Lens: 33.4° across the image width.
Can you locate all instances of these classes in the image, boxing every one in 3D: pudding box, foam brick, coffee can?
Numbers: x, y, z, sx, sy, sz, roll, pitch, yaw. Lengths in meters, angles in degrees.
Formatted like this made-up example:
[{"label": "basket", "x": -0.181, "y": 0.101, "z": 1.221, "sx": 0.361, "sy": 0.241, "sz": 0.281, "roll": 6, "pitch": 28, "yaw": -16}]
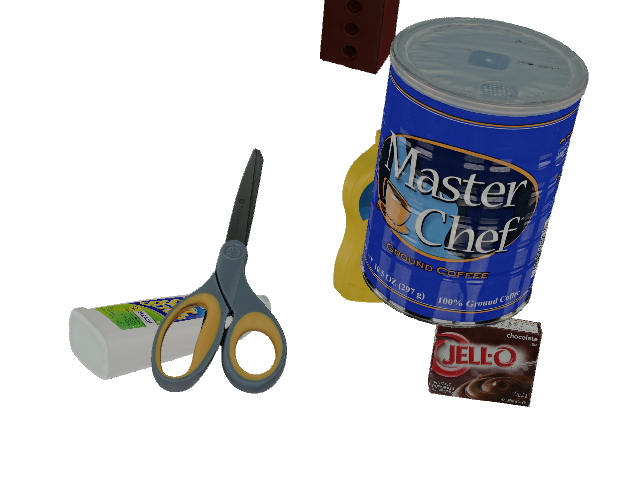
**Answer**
[{"label": "pudding box", "x": 0.178, "y": 0.127, "z": 1.161, "sx": 0.113, "sy": 0.090, "sz": 0.039, "roll": 6, "pitch": 23, "yaw": 4}, {"label": "foam brick", "x": 0.034, "y": -0.187, "z": 0.882, "sx": 0.053, "sy": 0.078, "sz": 0.051, "roll": 17, "pitch": 47, "yaw": 13}, {"label": "coffee can", "x": 0.081, "y": -0.038, "z": 0.589, "sx": 0.102, "sy": 0.140, "sz": 0.103, "roll": 4, "pitch": 35, "yaw": -3}]

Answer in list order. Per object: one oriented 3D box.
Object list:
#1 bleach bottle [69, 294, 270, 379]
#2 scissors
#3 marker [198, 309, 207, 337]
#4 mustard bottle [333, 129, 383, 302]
[{"label": "bleach bottle", "x": -0.176, "y": 0.103, "z": 1.326, "sx": 0.250, "sy": 0.068, "sz": 0.103, "roll": -12, "pitch": 29, "yaw": -37}, {"label": "scissors", "x": -0.045, "y": 0.023, "z": 0.728, "sx": 0.096, "sy": 0.201, "sz": 0.016, "roll": 22, "pitch": -33, "yaw": 11}, {"label": "marker", "x": -0.098, "y": 0.067, "z": 0.993, "sx": 0.020, "sy": 0.020, "sz": 0.121, "roll": 0, "pitch": 21, "yaw": 0}, {"label": "mustard bottle", "x": 0.068, "y": -0.035, "z": 1.070, "sx": 0.096, "sy": 0.192, "sz": 0.058, "roll": -2, "pitch": 21, "yaw": -19}]
